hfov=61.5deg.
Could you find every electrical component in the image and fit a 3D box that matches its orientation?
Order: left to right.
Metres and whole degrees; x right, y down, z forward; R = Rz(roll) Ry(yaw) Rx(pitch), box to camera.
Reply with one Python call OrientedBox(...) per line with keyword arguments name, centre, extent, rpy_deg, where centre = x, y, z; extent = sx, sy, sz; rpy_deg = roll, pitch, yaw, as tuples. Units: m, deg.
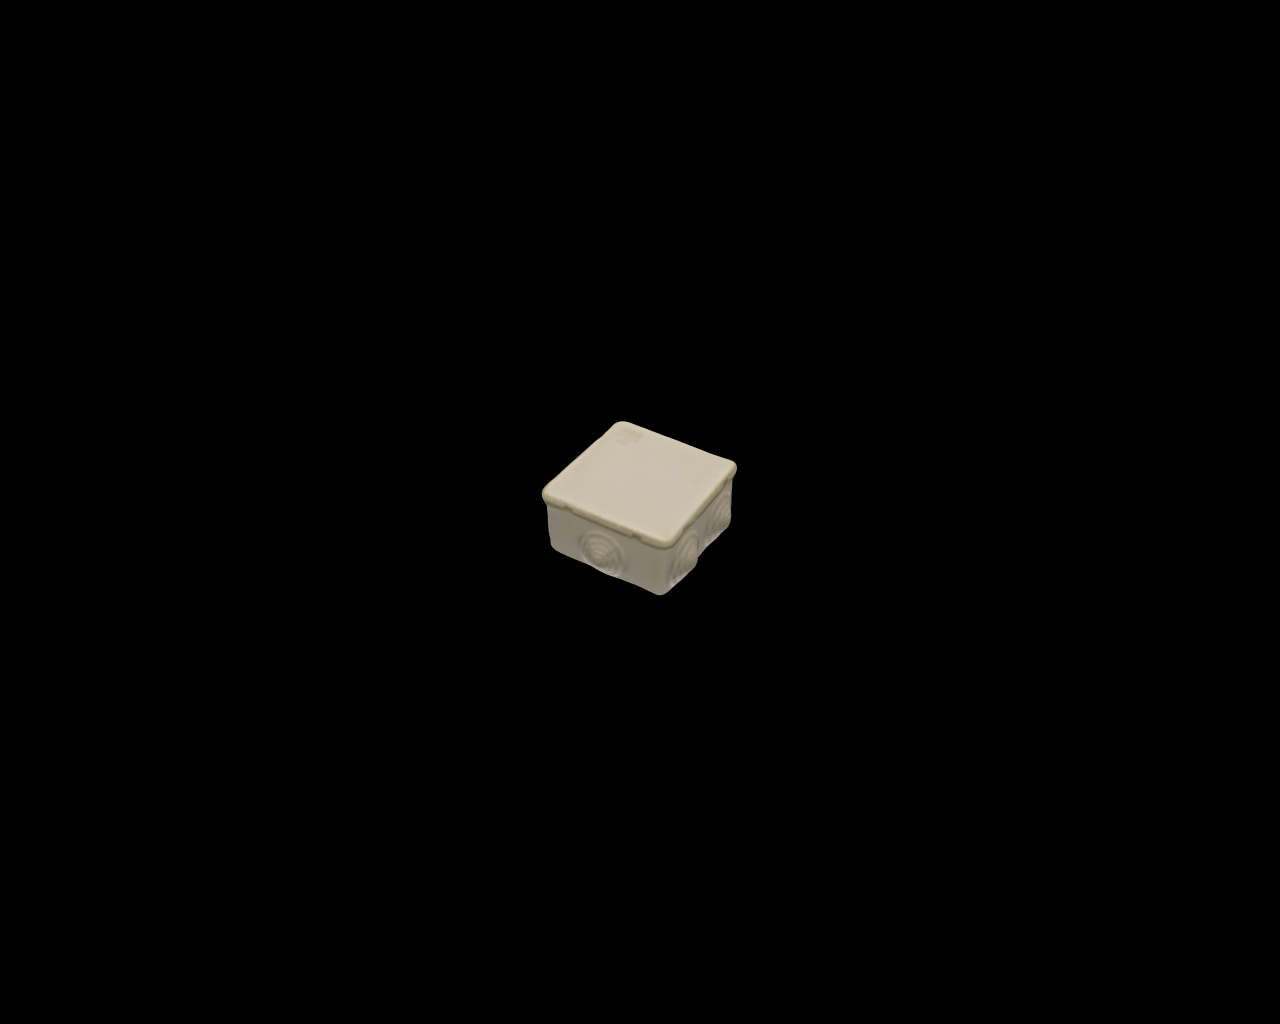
OrientedBox(name="electrical component", centre=(0.001, -0.003, 0.650), extent=(0.100, 0.048, 0.100), rpy_deg=(22, 45, 23))
